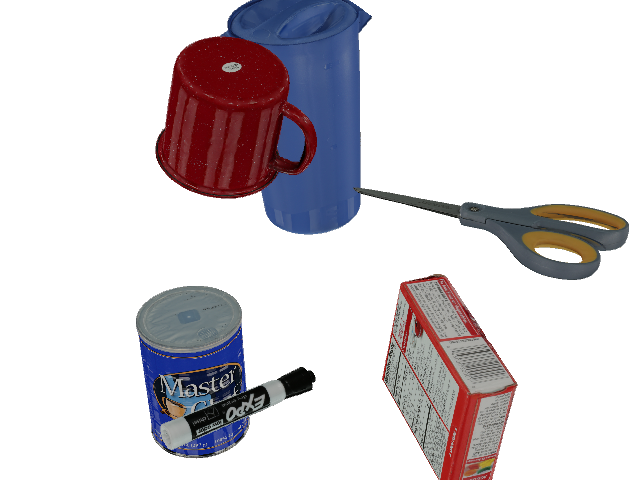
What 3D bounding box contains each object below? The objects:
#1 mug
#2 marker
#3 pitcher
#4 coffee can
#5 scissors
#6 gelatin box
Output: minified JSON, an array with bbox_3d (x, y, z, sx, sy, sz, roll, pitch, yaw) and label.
[{"bbox_3d":[-0.057,-0.085,0.759,0.117,0.082,0.093,25,45,9],"label":"mug"},{"bbox_3d":[-0.056,0.117,0.756,0.120,0.020,0.020,-19,9,-29],"label":"marker"},{"bbox_3d":[-0.028,-0.128,1.124,0.149,0.243,0.144,8,37,19],"label":"pitcher"},{"bbox_3d":[-0.126,0.131,1.069,0.103,0.140,0.103,-1,32,1],"label":"coffee can"},{"bbox_3d":[0.114,-0.008,0.753,0.202,0.016,0.096,5,30,12],"label":"scissors"},{"bbox_3d":[0.065,0.073,0.557,0.030,0.073,0.089,-8,39,-18],"label":"gelatin box"}]
